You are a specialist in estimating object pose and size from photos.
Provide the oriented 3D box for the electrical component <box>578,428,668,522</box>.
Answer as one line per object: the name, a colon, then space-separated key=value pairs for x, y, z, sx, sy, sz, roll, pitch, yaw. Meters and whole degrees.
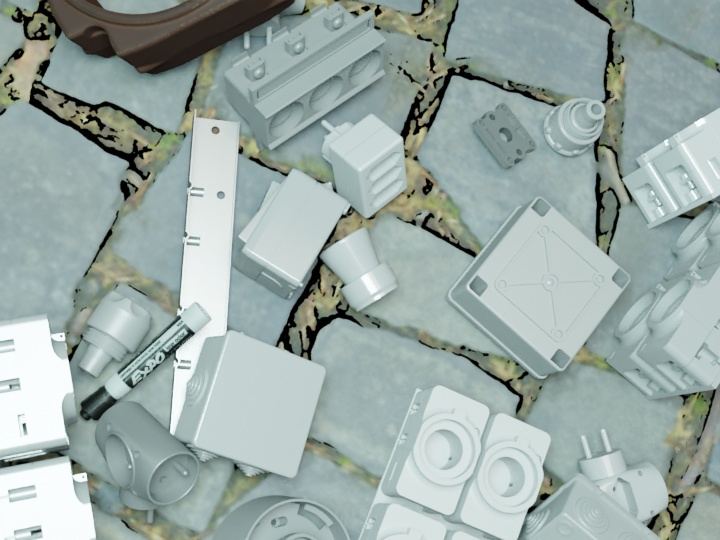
electrical component: x=0.202 y=0.171 z=0.882 sx=0.077 sy=0.043 sz=0.079 roll=-14 pitch=84 yaw=-16

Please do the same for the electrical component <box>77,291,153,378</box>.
electrical component: x=-0.188 y=0.051 z=0.809 sx=0.043 sy=0.043 sz=0.062 roll=33 pitch=74 yaw=-6

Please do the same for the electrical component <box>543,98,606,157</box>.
electrical component: x=0.191 y=-0.128 z=0.931 sx=0.048 sy=0.062 sz=0.048 roll=3 pitch=78 yaw=-14

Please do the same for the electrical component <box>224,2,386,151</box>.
electrical component: x=-0.045 y=-0.161 z=0.876 sx=0.121 sy=0.078 sz=0.063 roll=-36 pitch=67 yaw=-18

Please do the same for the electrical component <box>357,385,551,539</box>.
electrical component: x=0.066 y=0.195 z=0.834 sx=0.105 sy=0.060 sz=0.186 roll=25 pitch=74 yaw=-8

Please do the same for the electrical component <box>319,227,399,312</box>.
electrical component: x=0.000 y=0.000 z=0.866 sx=0.045 sy=0.045 sz=0.055 roll=-31 pitch=88 yaw=-18

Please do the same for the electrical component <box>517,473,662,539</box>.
electrical component: x=0.171 y=0.220 z=0.831 sx=0.100 sy=0.099 sz=0.048 roll=40 pitch=39 yaw=3

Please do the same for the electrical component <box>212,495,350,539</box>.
electrical component: x=-0.057 y=0.219 z=0.809 sx=0.099 sy=0.064 sz=0.099 roll=7 pitch=74 yaw=-26

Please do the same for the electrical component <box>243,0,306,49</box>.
electrical component: x=-0.085 y=-0.219 z=0.890 sx=0.077 sy=0.044 sz=0.079 roll=1 pitch=79 yaw=-14

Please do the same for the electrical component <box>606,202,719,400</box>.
electrical component: x=0.294 y=0.014 z=0.905 sx=0.060 sy=0.105 sz=0.186 roll=40 pitch=72 yaw=-3

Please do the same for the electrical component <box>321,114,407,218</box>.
electrical component: x=-0.005 y=-0.095 z=0.878 sx=0.047 sy=0.065 sz=0.077 roll=-38 pitch=61 yaw=-18

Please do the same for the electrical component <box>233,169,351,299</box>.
electrical component: x=-0.055 y=-0.035 z=0.850 sx=0.061 sy=0.062 sz=0.096 roll=32 pitch=73 yaw=-6

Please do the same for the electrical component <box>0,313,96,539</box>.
electrical component: x=-0.225 y=0.131 z=0.751 sx=0.060 sy=0.105 sz=0.186 roll=-9 pitch=81 yaw=-16

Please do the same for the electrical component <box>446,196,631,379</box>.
electrical component: x=0.148 y=0.015 z=0.894 sx=0.109 sy=0.056 sz=0.108 roll=41 pitch=72 yaw=-3

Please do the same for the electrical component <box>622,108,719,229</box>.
electrical component: x=0.332 y=-0.116 z=0.941 sx=0.186 sy=0.105 sz=0.060 roll=-30 pitch=87 yaw=-18

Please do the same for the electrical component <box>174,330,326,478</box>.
electrical component: x=-0.084 y=0.101 z=0.810 sx=0.100 sy=0.048 sz=0.099 roll=25 pitch=72 yaw=-28

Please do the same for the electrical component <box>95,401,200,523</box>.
electrical component: x=-0.157 y=0.148 z=0.786 sx=0.044 sy=0.077 sz=0.079 roll=-14 pitch=122 yaw=-39
